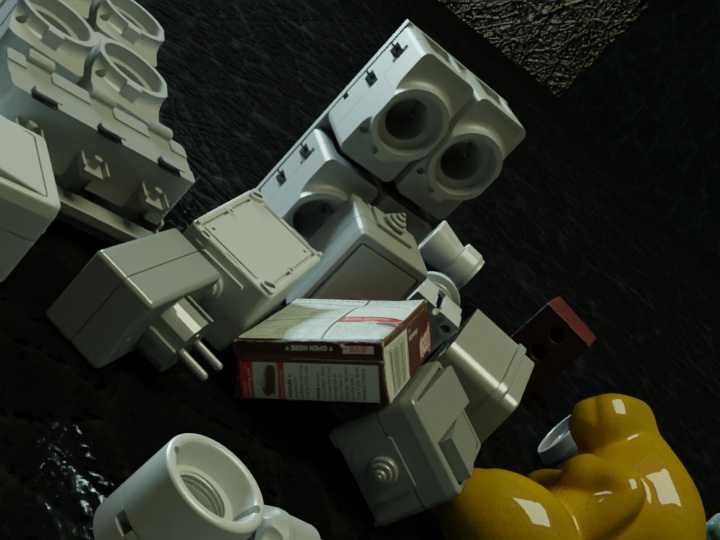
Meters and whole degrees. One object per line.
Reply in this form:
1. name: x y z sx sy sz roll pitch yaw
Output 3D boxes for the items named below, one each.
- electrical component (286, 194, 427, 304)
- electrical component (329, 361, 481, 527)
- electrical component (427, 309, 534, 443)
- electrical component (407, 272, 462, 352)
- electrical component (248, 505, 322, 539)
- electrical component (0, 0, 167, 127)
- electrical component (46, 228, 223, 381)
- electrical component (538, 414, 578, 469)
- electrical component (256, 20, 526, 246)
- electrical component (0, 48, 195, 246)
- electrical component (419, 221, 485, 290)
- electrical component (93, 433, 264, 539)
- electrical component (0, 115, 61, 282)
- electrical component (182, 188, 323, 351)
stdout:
1. electrical component: 0.000 0.000 0.735 0.062 0.096 0.061 34 21 -28
2. electrical component: 0.030 0.098 0.614 0.061 0.061 0.096 63 18 -3
3. electrical component: 0.070 0.082 0.735 0.057 0.078 0.113 42 18 4
4. electrical component: 0.055 0.031 0.866 0.066 0.048 0.055 42 26 -7
5. electrical component: -0.029 0.131 0.487 0.061 0.035 0.035 34 21 -33
6. electrical component: -0.190 -0.146 0.711 0.105 0.060 0.186 34 21 -29
7. electrical component: -0.100 0.026 0.546 0.075 0.047 0.083 46 18 4
8. electrical component: 0.179 0.148 0.854 0.057 0.058 0.078 48 18 2
9. electrical component: 0.015 -0.068 0.772 0.105 0.186 0.060 32 22 -32
10. electrical component: -0.158 -0.065 0.598 0.121 0.063 0.078 29 24 -39
11. electrical component: 0.085 -0.013 1.025 0.055 0.045 0.045 44 18 -1
12. electrical component: -0.073 0.101 0.441 0.055 0.047 0.055 39 19 -16
13. electrical component: -0.183 -0.043 0.499 0.096 0.061 0.061 28 24 -40
14. electrical component: -0.077 0.003 0.633 0.062 0.061 0.096 44 26 2
